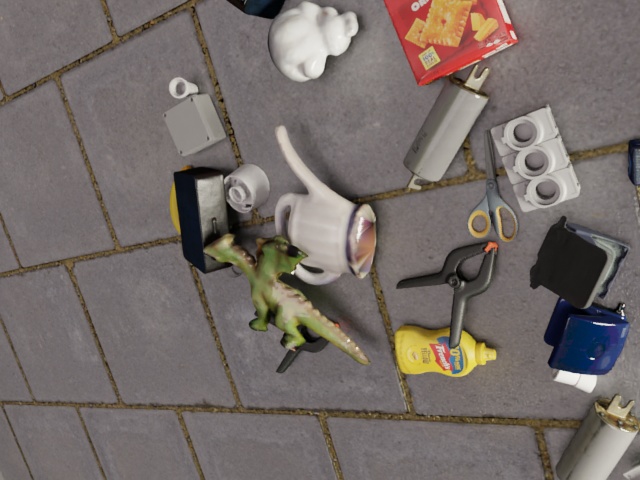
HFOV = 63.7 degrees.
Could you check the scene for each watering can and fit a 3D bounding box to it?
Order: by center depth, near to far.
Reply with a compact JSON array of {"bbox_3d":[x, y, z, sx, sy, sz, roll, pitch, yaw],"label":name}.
[{"bbox_3d":[0.003,-0.052,1.027,0.225,0.106,0.341,11,120,26],"label":"watering can"}]

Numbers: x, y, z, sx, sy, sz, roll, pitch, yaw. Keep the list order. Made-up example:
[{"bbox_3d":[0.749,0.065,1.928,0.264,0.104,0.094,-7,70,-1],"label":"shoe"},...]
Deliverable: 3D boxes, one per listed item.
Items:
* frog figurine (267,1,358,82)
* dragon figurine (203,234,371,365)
[{"bbox_3d":[-0.012,-0.362,0.937,0.159,0.122,0.137,4,90,40],"label":"frog figurine"},{"bbox_3d":[-0.069,0.099,1.072,0.412,0.124,0.237,21,137,23],"label":"dragon figurine"}]
